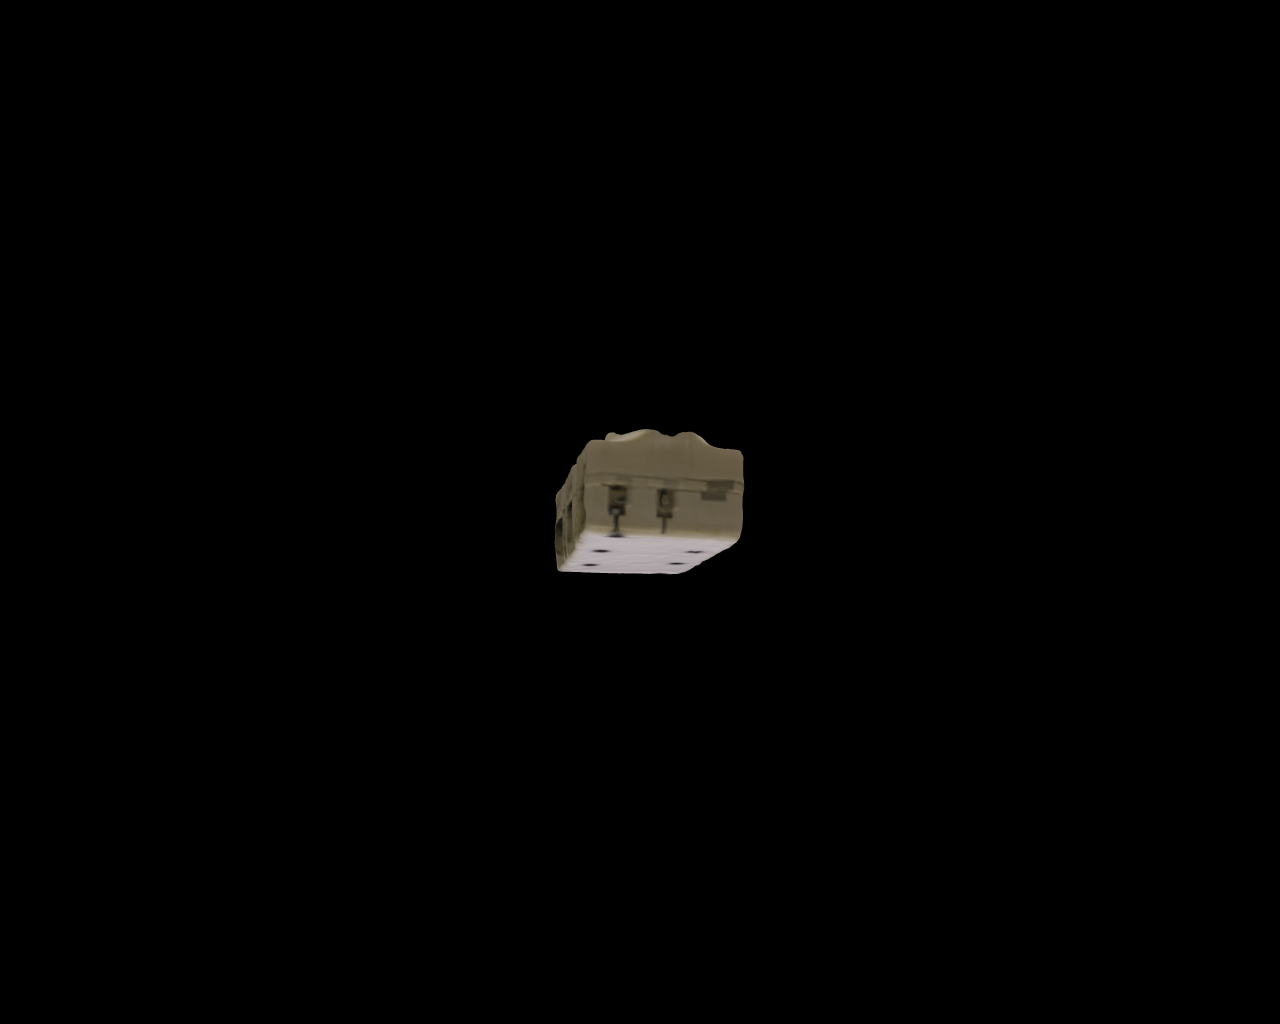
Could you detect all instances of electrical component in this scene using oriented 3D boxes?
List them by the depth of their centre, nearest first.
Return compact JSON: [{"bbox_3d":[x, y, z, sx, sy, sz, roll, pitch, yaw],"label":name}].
[{"bbox_3d":[0.001,-0.003,0.650,0.089,0.061,0.150,2,-12,-11],"label":"electrical component"}]
